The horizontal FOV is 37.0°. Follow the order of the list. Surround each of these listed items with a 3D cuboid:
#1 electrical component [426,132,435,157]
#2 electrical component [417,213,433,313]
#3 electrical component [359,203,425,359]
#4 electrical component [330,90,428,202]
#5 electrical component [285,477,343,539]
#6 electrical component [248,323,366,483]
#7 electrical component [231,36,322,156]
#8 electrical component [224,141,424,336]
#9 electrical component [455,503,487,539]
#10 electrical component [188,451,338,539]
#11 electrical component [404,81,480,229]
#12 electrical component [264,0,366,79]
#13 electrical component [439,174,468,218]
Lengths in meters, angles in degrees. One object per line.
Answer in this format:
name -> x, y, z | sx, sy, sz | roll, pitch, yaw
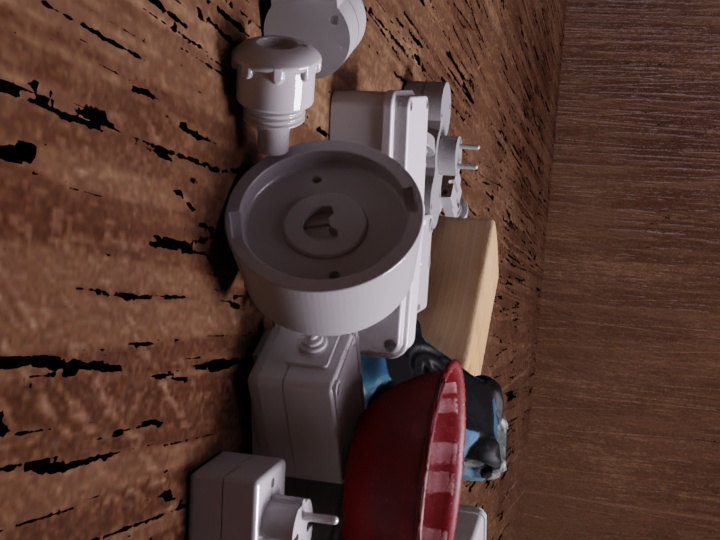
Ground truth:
electrical component -> 0.037, -0.090, 0.913 | 0.066, 0.048, 0.055 | 47, 57, -72
electrical component -> 0.029, -0.006, 0.900 | 0.100, 0.048, 0.099 | -20, 115, -74
electrical component -> 0.000, 0.000, 0.730 | 0.057, 0.078, 0.113 | -3, 98, -79
electrical component -> 0.014, -0.077, 0.803 | 0.078, 0.057, 0.113 | -33, 127, -72
electrical component -> -0.038, 0.184, 0.674 | 0.061, 0.061, 0.096 | 80, 20, -45
electrical component -> -0.034, 0.073, 0.652 | 0.061, 0.061, 0.096 | -68, 158, -51
electrical component -> -0.046, -0.094, 0.586 | 0.048, 0.048, 0.062 | -61, 159, -59
electrical component -> -0.018, -0.013, 0.603 | 0.060, 0.108, 0.108 | 86, 15, -52
electrical component -> 0.058, 0.268, 0.988 | 0.056, 0.109, 0.108 | -54, 146, -59
electrical component -> -0.049, 0.140, 0.583 | 0.047, 0.077, 0.065 | -22, 116, -74
electrical component -> 0.073, -0.106, 0.993 | 0.052, 0.074, 0.138 | 39, 57, -73
electrical component -> -0.033, -0.171, 0.593 | 0.073, 0.052, 0.138 | -63, 154, -56
electrical component -> 0.085, -0.071, 1.113 | 0.055, 0.048, 0.066 | 68, 28, -46
